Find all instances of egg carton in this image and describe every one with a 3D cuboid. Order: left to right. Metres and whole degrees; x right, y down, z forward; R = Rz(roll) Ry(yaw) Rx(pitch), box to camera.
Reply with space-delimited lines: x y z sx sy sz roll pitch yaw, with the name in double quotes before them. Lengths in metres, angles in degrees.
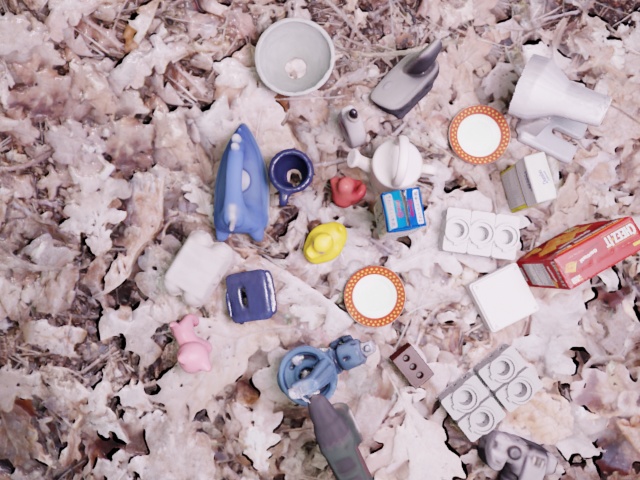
"egg carton" -0.253 0.060 1.192 0.107 0.069 0.150 30 88 2

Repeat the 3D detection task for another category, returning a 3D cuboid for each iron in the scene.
"iron" -0.167 -0.128 1.165 0.118 0.141 0.258 -1 87 1

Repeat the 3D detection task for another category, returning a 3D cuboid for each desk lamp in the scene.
"desk lamp" 0.461 -0.260 1.130 0.203 0.213 0.118 26 87 2

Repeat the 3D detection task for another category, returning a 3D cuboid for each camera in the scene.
"camera" 0.388 0.467 1.147 0.143 0.101 0.137 20 87 2

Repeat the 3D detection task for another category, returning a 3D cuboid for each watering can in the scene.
"watering can" 0.144 -0.147 1.137 0.173 0.194 0.101 -14 86 0

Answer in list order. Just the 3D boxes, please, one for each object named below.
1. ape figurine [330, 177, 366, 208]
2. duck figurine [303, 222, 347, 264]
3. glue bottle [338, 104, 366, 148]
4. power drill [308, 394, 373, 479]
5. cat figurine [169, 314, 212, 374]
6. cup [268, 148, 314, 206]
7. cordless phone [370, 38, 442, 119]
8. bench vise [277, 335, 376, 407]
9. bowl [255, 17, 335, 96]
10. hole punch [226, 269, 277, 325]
"ape figurine" 0.055 -0.107 1.187 0.078 0.092 0.076 36 88 3
"duck figurine" 0.011 0.004 1.184 0.104 0.086 0.077 -41 87 -2
"glue bottle" 0.064 -0.238 1.153 0.037 0.173 0.078 -29 87 -1
"power drill" 0.037 0.385 1.101 0.075 0.208 0.230 -26 87 -1
"cat figurine" -0.266 0.217 1.159 0.067 0.117 0.128 -31 87 -1
"cup" -0.060 -0.123 1.187 0.091 0.095 0.118 13 87 2
"cordless phone" 0.178 -0.332 1.152 0.094 0.185 0.147 40 88 3
"bench vise" 0.003 0.241 1.104 0.207 0.219 0.121 -43 87 -2
"bowl" -0.051 -0.377 1.212 0.167 0.074 0.167 0 87 1
"hole punch" -0.144 0.118 1.177 0.101 0.091 0.109 -10 87 0
